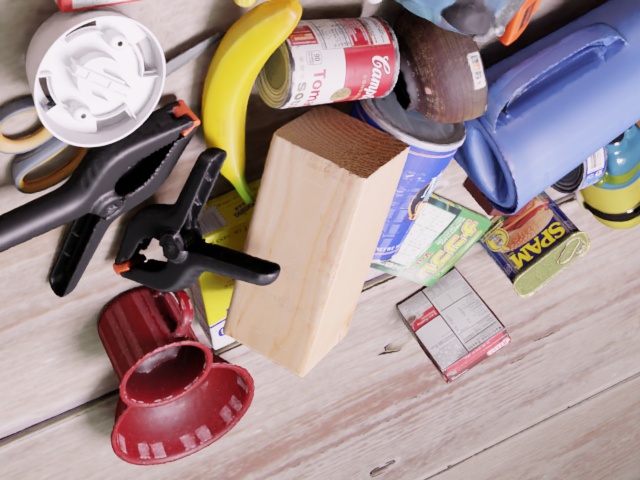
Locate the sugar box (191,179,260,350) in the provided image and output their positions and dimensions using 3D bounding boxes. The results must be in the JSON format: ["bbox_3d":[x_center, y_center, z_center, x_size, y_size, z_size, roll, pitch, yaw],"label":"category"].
[{"bbox_3d":[-0.079,0.028,1.024,0.093,0.048,0.176,-25,143,-15],"label":"sugar box"}]

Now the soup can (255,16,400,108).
[{"bbox_3d":[0.004,-0.145,0.868,0.102,0.068,0.069,-11,139,-29],"label":"soup can"}]

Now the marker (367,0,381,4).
[{"bbox_3d":[0.016,-0.222,0.830,0.020,0.020,0.121,-42,145,11],"label":"marker"}]

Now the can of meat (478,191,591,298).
[{"bbox_3d":[0.242,0.001,1.221,0.102,0.084,0.057,-39,145,6],"label":"can of meat"}]

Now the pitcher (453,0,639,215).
[{"bbox_3d":[0.239,-0.144,1.008,0.242,0.149,0.145,-33,112,-8],"label":"pitcher"}]

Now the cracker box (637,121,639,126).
[{"bbox_3d":[0.399,-0.107,1.151,0.072,0.164,0.213,-31,145,-1],"label":"cracker box"}]

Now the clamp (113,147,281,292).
[{"bbox_3d":[-0.109,0.008,0.909,0.172,0.120,0.039,-32,174,41],"label":"clamp"}]

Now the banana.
[{"bbox_3d":[-0.060,-0.120,0.847,0.037,0.070,0.198,-51,164,-44],"label":"banana"}]

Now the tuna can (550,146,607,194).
[{"bbox_3d":[0.262,-0.094,1.123,0.033,0.086,0.086,-21,143,-21],"label":"tuna can"}]

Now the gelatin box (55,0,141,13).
[{"bbox_3d":[-0.138,-0.198,0.722,0.089,0.030,0.073,-16,140,-25],"label":"gelatin box"}]

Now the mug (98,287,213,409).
[{"bbox_3d":[-0.155,0.090,1.005,0.093,0.081,0.117,1,132,-40],"label":"mug"}]

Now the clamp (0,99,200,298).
[{"bbox_3d":[-0.185,-0.035,0.851,0.210,0.036,0.164,-44,162,10],"label":"clamp"}]

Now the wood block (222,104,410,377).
[{"bbox_3d":[-0.006,0.001,0.922,0.090,0.090,0.206,-40,153,-53],"label":"wood block"}]

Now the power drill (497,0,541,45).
[{"bbox_3d":[0.224,-0.238,0.893,0.187,0.057,0.184,-30,164,-5],"label":"power drill"}]

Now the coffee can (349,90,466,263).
[{"bbox_3d":[0.057,-0.064,0.976,0.102,0.103,0.140,-3,135,-37],"label":"coffee can"}]

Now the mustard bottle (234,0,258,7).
[{"bbox_3d":[-0.043,-0.243,0.721,0.096,0.058,0.192,-22,143,-27],"label":"mustard bottle"}]

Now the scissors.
[{"bbox_3d":[-0.170,-0.112,0.811,0.202,0.016,0.096,-42,145,10],"label":"scissors"}]

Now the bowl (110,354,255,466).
[{"bbox_3d":[-0.152,0.165,1.120,0.162,0.055,0.162,-22,143,-18],"label":"bowl"}]

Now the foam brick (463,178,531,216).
[{"bbox_3d":[0.201,-0.070,1.130,0.051,0.053,0.078,0,132,-39],"label":"foam brick"}]

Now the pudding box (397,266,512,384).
[{"bbox_3d":[0.154,0.098,1.238,0.090,0.114,0.039,-33,142,-2],"label":"pudding box"}]
